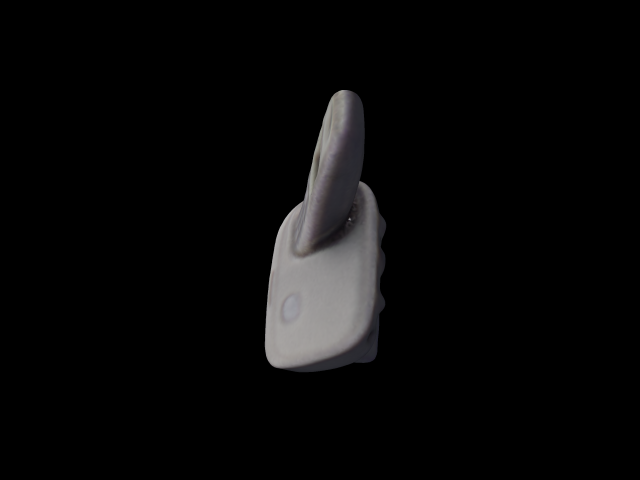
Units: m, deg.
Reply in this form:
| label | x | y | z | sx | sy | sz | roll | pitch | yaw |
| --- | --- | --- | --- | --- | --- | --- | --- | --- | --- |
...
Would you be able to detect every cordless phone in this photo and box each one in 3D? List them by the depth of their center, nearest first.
| label | x | y | z | sx | sy | sz | roll | pitch | yaw |
| --- | --- | --- | --- | --- | --- | --- | --- | --- | --- |
| cordless phone | 0.004 | 0.001 | 0.400 | 0.094 | 0.185 | 0.147 | 0 | 58 | 0 |
